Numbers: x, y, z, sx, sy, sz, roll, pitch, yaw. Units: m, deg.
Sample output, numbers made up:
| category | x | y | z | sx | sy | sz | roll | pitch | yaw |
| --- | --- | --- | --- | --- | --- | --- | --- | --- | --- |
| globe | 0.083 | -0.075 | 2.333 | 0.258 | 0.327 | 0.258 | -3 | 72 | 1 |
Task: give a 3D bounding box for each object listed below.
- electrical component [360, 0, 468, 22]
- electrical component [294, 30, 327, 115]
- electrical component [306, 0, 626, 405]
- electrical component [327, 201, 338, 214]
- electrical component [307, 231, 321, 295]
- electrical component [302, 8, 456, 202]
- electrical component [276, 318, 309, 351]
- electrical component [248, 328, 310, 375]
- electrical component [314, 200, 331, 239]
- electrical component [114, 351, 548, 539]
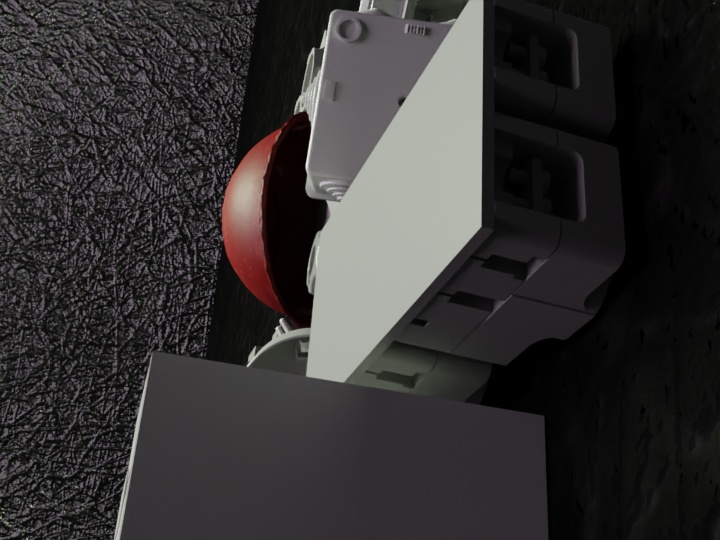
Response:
| category | x | y | z | sx | sy | sz | roll | pitch | yaw |
| --- | --- | --- | --- | --- | --- | --- | --- | --- | --- |
| electrical component | 0.033 | -0.144 | 0.623 | 0.081 | 0.064 | 0.042 | -109 | 29 | -69 |
| electrical component | -0.026 | -0.116 | 0.919 | 0.150 | 0.062 | 0.089 | 111 | 165 | -45 |
| electrical component | 0.037 | -0.009 | 0.440 | 0.186 | 0.060 | 0.105 | 127 | 152 | -55 |
| electrical component | 0.019 | -0.075 | 0.655 | 0.108 | 0.056 | 0.108 | -109 | 31 | -69 |
| electrical component | 0.000 | 0.000 | 0.668 | 0.043 | 0.062 | 0.043 | -170 | 90 | -80 |
| electrical component | 0.021 | -0.077 | 0.533 | 0.048 | 0.100 | 0.099 | 81 | -162 | -82 |
| electrical component | -0.041 | 0.073 | 0.808 | 0.079 | 0.044 | 0.077 | 58 | 157 | 12 |
| electrical component | -0.028 | 0.085 | 0.654 | 0.064 | 0.099 | 0.099 | -107 | 28 | -81 |
| electrical component | -0.006 | -0.014 | 0.756 | 0.066 | 0.047 | 0.076 | -165 | 84 | -80 |
| electrical component | -0.012 | 0.094 | 0.398 | 0.061 | 0.150 | 0.089 | 118 | 160 | -57 |
